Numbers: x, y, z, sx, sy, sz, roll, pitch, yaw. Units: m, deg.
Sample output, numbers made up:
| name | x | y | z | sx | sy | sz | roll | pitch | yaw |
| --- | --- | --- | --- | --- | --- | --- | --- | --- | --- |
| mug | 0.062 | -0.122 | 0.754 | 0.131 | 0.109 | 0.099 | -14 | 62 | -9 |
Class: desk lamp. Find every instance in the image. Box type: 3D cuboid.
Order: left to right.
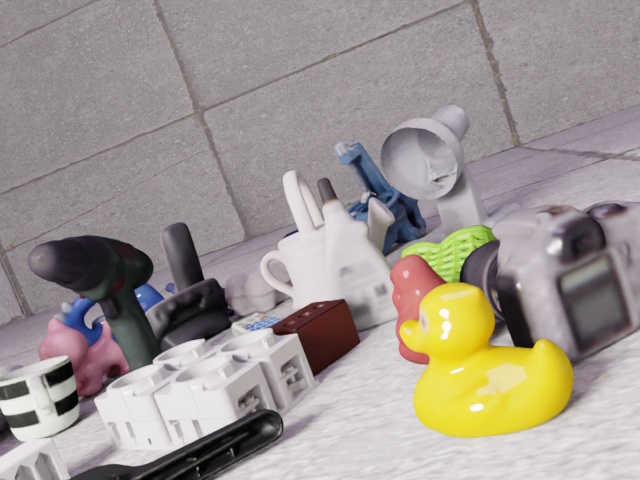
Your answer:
| name | x | y | z | sx | sy | sz | roll | pitch | yaw |
| --- | --- | --- | --- | --- | --- | --- | --- | --- | --- |
| desk lamp | 0.204 | -0.101 | 0.900 | 0.117 | 0.213 | 0.204 | -15 | 8 | 41 |

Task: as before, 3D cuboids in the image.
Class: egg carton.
| name | x | y | z | sx | sy | sz | roll | pitch | yaw |
| --- | --- | --- | --- | --- | --- | --- | --- | --- | --- |
| egg carton | -0.089 | 0.074 | 0.983 | 0.107 | 0.069 | 0.151 | -16 | 7 | 33 |

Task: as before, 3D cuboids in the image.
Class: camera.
| name | x | y | z | sx | sy | sz | roll | pitch | yaw |
| --- | --- | --- | --- | --- | --- | --- | --- | --- | --- |
| camera | 0.180 | 0.019 | 0.449 | 0.143 | 0.101 | 0.136 | -22 | 6 | -16 |

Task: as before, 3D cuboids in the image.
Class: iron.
| name | x | y | z | sx | sy | sz | roll | pitch | yaw |
| --- | --- | --- | --- | --- | --- | --- | --- | --- | --- |
| iron | -0.364 | 0.138 | 0.965 | 0.118 | 0.141 | 0.259 | -16 | 7 | 30 |

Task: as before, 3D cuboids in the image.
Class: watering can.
| name | x | y | z | sx | sy | sz | roll | pitch | yaw |
| --- | --- | --- | --- | --- | --- | --- | --- | --- | --- |
| watering can | 0.007 | 0.002 | 0.715 | 0.173 | 0.194 | 0.101 | -21 | 6 | -10 |

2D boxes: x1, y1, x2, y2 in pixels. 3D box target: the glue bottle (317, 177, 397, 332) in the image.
| name | x | y | z | sx | sy | sz | roll | pitch | yaw |
| --- | --- | --- | --- | --- | --- | --- | --- | --- | --- |
| glue bottle | 0.033 | 0.013 | 0.635 | 0.078 | 0.173 | 0.037 | -19 | 6 | 7 |

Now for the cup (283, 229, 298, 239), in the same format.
| name | x | y | z | sx | sy | sz | roll | pitch | yaw |
| --- | --- | --- | --- | --- | --- | --- | --- | --- | --- |
| cup | -0.011 | 0.019 | 1.098 | 0.091 | 0.095 | 0.118 | -19 | 6 | 11 |

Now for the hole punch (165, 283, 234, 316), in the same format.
| name | x | y | z | sx | sy | sz | roll | pitch | yaw |
| --- | --- | --- | --- | --- | --- | --- | --- | --- | --- |
| hole punch | -0.214 | 0.104 | 1.019 | 0.101 | 0.091 | 0.108 | -23 | 7 | -22 |

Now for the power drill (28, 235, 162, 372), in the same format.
| name | x | y | z | sx | sy | sz | roll | pitch | yaw |
| --- | --- | --- | --- | --- | --- | --- | --- | --- | --- |
| power drill | -0.241 | 0.089 | 0.681 | 0.075 | 0.208 | 0.229 | -20 | 6 | 2 |

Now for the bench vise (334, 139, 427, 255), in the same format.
| name | x | y | z | sx | sy | sz | roll | pitch | yaw |
| --- | --- | --- | --- | --- | --- | --- | --- | --- | --- |
| bench vise | 0.100 | -0.085 | 1.069 | 0.121 | 0.220 | 0.208 | -17 | 7 | 28 |

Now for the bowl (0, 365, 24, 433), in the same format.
| name | x | y | z | sx | sy | sz | roll | pitch | yaw |
| --- | --- | --- | --- | --- | --- | --- | --- | --- | --- |
| bowl | -0.467 | 0.234 | 0.758 | 0.167 | 0.075 | 0.167 | -20 | 6 | 3 |

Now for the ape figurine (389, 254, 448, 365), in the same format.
| name | x | y | z | sx | sy | sz | roll | pitch | yaw |
| --- | --- | --- | --- | --- | --- | --- | --- | --- | --- |
| ape figurine | 0.086 | 0.055 | 0.472 | 0.078 | 0.092 | 0.076 | -25 | 8 | -39 |

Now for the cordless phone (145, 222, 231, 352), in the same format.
| name | x | y | z | sx | sy | sz | roll | pitch | yaw |
| --- | --- | --- | --- | --- | --- | --- | --- | --- | --- |
| cordless phone | -0.230 | 0.074 | 0.887 | 0.094 | 0.185 | 0.148 | -15 | 8 | 38 |

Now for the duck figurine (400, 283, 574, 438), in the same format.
| name | x | y | z | sx | sy | sz | roll | pitch | yaw |
| --- | --- | --- | --- | --- | --- | --- | --- | --- | --- |
| duck figurine | 0.096 | 0.068 | 0.356 | 0.104 | 0.086 | 0.078 | -15 | 8 | 39 |

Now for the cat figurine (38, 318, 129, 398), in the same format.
| name | x | y | z | sx | sy | sz | roll | pitch | yaw |
| --- | --- | --- | --- | --- | --- | --- | --- | --- | --- |
| cat figurine | -0.339 | 0.158 | 0.813 | 0.067 | 0.118 | 0.128 | -16 | 8 | 35 |
